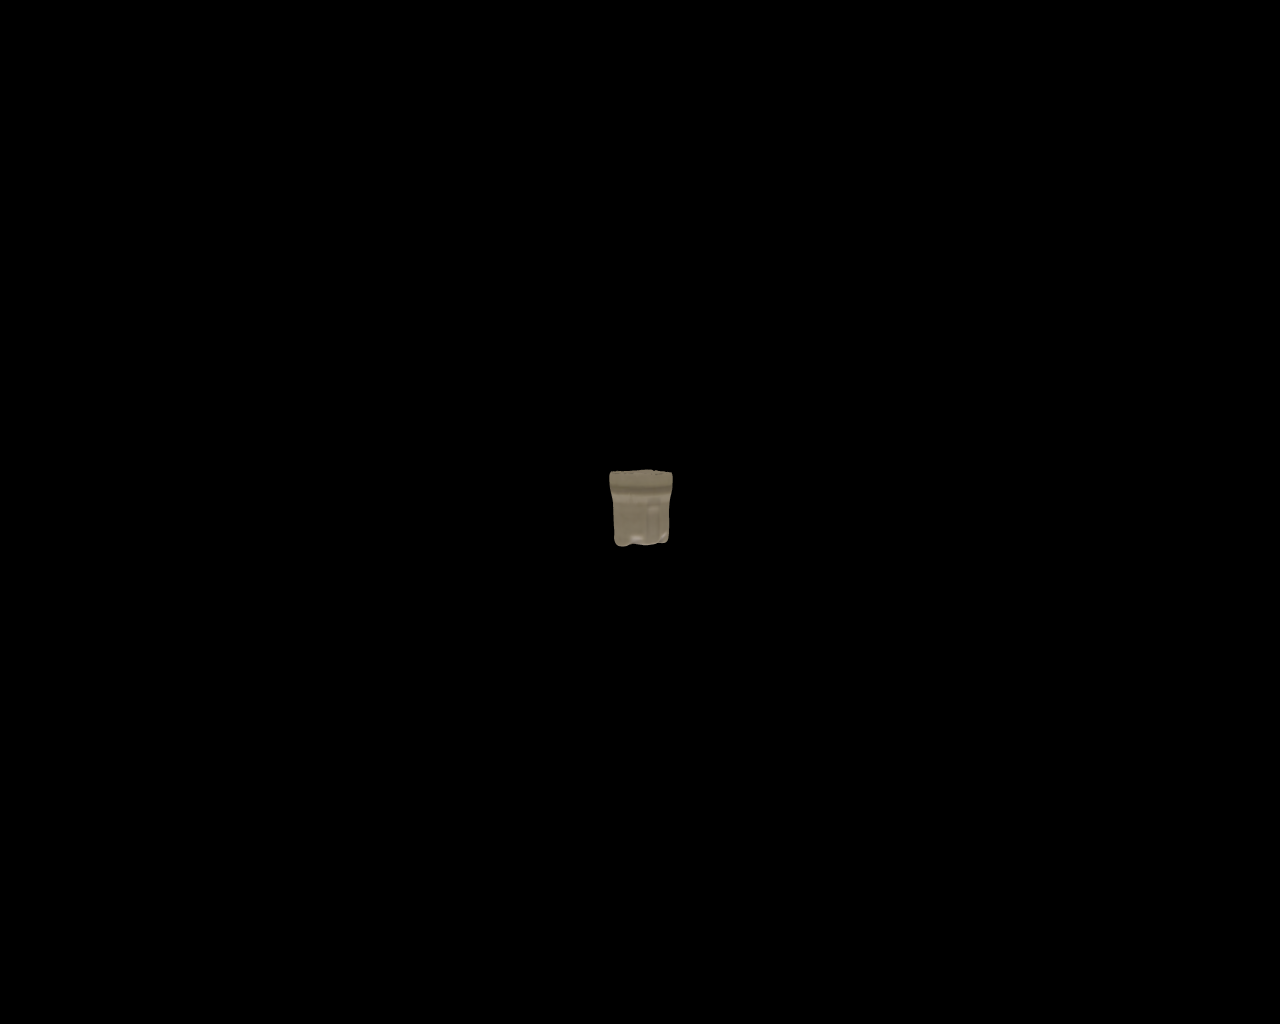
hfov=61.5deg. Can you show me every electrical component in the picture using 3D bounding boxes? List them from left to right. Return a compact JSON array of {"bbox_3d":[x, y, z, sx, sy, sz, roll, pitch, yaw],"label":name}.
[{"bbox_3d":[0.001,-0.003,0.650,0.040,0.046,0.040,0,7,0],"label":"electrical component"}]
